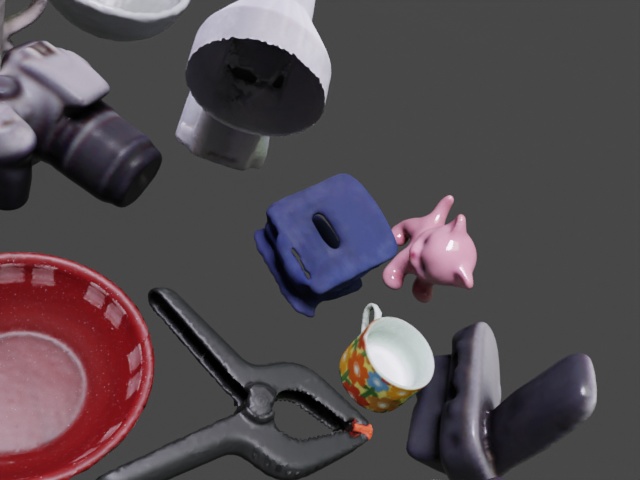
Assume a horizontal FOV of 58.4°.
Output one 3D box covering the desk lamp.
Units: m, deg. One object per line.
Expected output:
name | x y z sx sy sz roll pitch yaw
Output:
desk lamp | -0.066 -0.166 0.552 0.118 0.213 0.203 19 47 -19

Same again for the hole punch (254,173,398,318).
hole punch | 0.005 0.002 0.551 0.101 0.091 0.108 -16 65 -40

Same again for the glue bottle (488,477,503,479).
glue bottle | 0.062 0.186 0.380 0.078 0.173 0.037 15 48 -22

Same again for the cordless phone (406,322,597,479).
cordless phone | 0.164 0.125 0.487 0.094 0.185 0.147 27 45 -12

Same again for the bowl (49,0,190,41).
bowl | -0.232 -0.274 0.632 0.168 0.074 0.167 18 48 -20

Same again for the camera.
camera | -0.211 -0.086 0.475 0.137 0.100 0.143 36 44 -3

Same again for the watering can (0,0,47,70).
watering can | -0.307 -0.205 0.443 0.101 0.193 0.173 44 44 6

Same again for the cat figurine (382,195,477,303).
cat figurine | 0.125 0.007 0.606 0.067 0.117 0.128 26 45 -13
